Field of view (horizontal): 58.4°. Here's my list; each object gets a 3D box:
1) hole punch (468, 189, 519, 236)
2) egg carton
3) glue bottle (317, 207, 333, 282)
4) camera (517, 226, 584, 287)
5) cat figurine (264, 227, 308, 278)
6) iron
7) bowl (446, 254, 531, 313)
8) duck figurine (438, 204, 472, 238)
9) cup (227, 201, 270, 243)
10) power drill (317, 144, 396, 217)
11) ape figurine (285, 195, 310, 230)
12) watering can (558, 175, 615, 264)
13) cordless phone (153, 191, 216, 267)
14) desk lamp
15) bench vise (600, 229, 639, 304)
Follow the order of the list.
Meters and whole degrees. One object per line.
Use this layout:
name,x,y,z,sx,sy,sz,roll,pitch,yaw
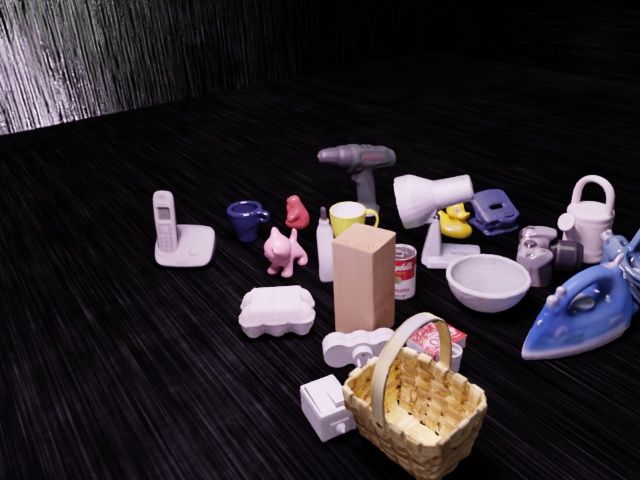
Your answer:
hole punch,0.449,-0.072,1.470,0.109,0.091,0.100,-13,29,-18
egg carton,-0.085,0.143,1.144,0.150,0.069,0.107,-4,28,-1
glue bottle,0.012,0.005,1.285,0.037,0.173,0.078,-5,28,-3
camera,0.505,0.030,1.259,0.136,0.101,0.143,6,29,18
cat figurine,-0.085,0.020,1.326,0.067,0.118,0.128,12,31,26
iron,0.473,0.118,1.053,0.259,0.141,0.118,-18,31,-26
bowl,0.341,0.100,1.174,0.167,0.075,0.167,-3,28,2
duck figurine,0.341,-0.061,1.465,0.078,0.086,0.104,-23,33,-32
cup,-0.178,-0.042,1.478,0.117,0.095,0.092,9,30,22
power drill,0.102,-0.164,1.556,0.230,0.209,0.075,-17,31,-23
ape figurine,-0.067,-0.077,1.535,0.076,0.092,0.078,9,30,22
watering can,0.609,-0.050,1.299,0.100,0.194,0.173,15,33,31
cordless phone,-0.329,-0.027,1.371,0.147,0.185,0.094,0,28,6
desk lamp,0.271,-0.048,1.313,0.203,0.214,0.118,2,28,11
bench vise,0.630,0.019,1.140,0.122,0.220,0.206,-18,31,-25
